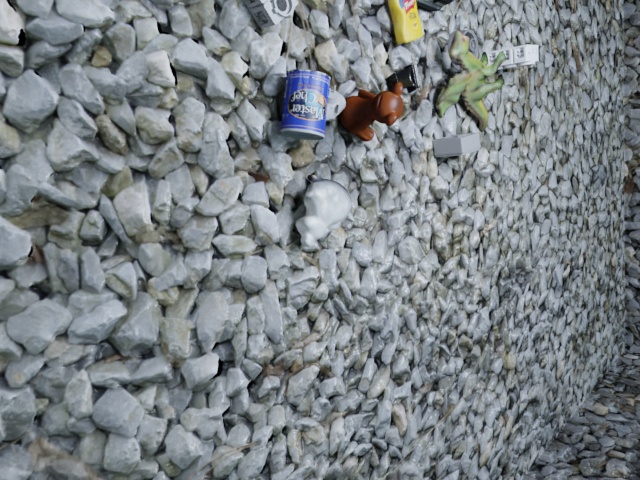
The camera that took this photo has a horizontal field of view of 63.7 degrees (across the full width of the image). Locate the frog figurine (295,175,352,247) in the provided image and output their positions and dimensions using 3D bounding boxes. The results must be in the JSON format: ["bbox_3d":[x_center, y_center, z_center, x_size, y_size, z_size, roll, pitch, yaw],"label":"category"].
[{"bbox_3d":[0.004,-0.062,1.231,0.134,0.123,0.163,63,41,-51],"label":"frog figurine"}]

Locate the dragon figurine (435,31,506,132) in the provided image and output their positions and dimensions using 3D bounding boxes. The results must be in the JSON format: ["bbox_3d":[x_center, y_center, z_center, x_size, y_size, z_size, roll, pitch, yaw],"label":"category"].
[{"bbox_3d":[0.459,-0.472,1.641,0.244,0.124,0.400,-26,135,-15],"label":"dragon figurine"}]
